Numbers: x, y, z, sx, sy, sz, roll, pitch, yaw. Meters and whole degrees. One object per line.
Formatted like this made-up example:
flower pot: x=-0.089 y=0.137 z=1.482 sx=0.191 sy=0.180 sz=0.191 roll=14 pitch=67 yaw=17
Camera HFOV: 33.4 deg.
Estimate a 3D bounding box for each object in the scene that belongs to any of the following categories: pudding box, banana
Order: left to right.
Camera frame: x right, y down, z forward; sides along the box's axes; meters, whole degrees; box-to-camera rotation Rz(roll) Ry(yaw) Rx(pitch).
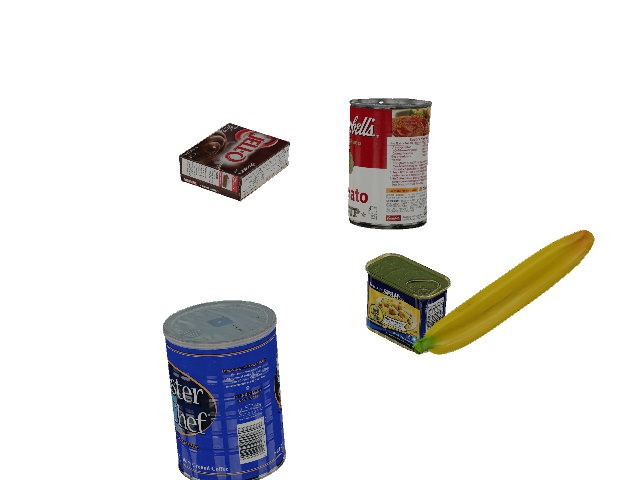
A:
pudding box: x=-0.103 y=-0.096 z=1.287 sx=0.090 sy=0.039 sz=0.113 roll=19 pitch=37 yaw=23
banana: x=0.174 y=0.056 z=1.012 sx=0.198 sy=0.037 sz=0.069 roll=-35 pitch=-2 yaw=0

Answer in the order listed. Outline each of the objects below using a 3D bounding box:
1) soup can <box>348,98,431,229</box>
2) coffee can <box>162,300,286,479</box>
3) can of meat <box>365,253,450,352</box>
soup can: x=0.057 y=-0.065 z=0.889 sx=0.068 sy=0.102 sz=0.068 roll=1 pitch=12 yaw=0
coffee can: x=-0.087 y=0.138 z=0.981 sx=0.103 sy=0.140 sz=0.103 roll=-3 pitch=17 yaw=1
can of meat: x=0.101 y=0.075 z=1.256 sx=0.102 sy=0.084 sz=0.057 roll=26 pitch=38 yaw=38
